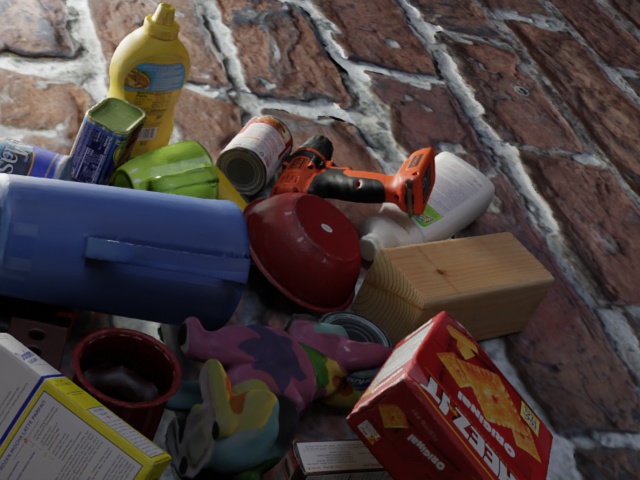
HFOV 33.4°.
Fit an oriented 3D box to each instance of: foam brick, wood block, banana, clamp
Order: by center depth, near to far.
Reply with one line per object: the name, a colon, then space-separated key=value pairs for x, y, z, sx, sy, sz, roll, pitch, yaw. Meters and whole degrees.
foam brick: x=-0.253 y=0.114 z=0.925 sx=0.053 sy=0.051 sz=0.078 roll=14 pitch=34 yaw=-14
clamp: x=-0.312 y=0.065 z=0.971 sx=0.171 sy=0.039 sz=0.120 roll=18 pitch=35 yaw=-8
wood block: x=0.153 y=0.059 z=1.211 sx=0.205 sy=0.090 sz=0.091 roll=-7 pitch=44 yaw=-37
banana: x=-0.100 y=-0.038 z=1.228 sx=0.069 sy=0.037 sz=0.198 roll=26 pitch=21 yaw=-54

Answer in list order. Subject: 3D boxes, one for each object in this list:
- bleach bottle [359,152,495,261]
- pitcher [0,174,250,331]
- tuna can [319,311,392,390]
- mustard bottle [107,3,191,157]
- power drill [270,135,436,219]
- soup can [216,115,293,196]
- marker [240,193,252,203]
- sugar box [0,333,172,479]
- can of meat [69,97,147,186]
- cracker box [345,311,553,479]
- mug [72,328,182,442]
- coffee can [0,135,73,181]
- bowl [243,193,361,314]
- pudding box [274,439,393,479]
bleach bottle: x=0.122 y=-0.034 z=1.352 sx=0.103 sy=0.068 sz=0.250 roll=36 pitch=38 yaw=21
pitcher: x=-0.192 y=0.010 z=0.997 sx=0.242 sy=0.149 sz=0.145 roll=9 pitch=45 yaw=-32
tuna can: x=0.031 y=0.114 z=1.111 sx=0.086 sy=0.034 sz=0.086 roll=16 pitch=33 yaw=-11
mustard bottle: x=-0.203 y=-0.190 z=1.257 sx=0.096 sy=0.192 sz=0.058 roll=-6 pitch=43 yaw=-37
power drill: x=0.046 y=-0.081 z=1.323 sx=0.188 sy=0.057 sz=0.184 roll=1 pitch=30 yaw=16
soup can: x=-0.081 y=-0.105 z=1.324 sx=0.068 sy=0.069 sz=0.102 roll=26 pitch=34 yaw=4
marker: x=-0.064 y=-0.014 z=1.250 sx=0.020 sy=0.020 sz=0.121 roll=-10 pitch=45 yaw=-40
sugar box: x=-0.214 y=0.159 z=0.840 sx=0.176 sy=0.093 sz=0.048 roll=35 pitch=4 yaw=15
can of meat: x=-0.242 y=-0.107 z=1.201 sx=0.057 sy=0.084 sz=0.102 roll=26 pitch=24 yaw=-2
cracker box: x=0.121 y=0.164 z=0.922 sx=0.164 sy=0.072 sz=0.213 roll=50 pitch=19 yaw=1
mug: x=-0.178 y=0.128 z=0.921 sx=0.093 sy=0.082 sz=0.117 roll=-2 pitch=40 yaw=-32
coffee can: x=-0.332 y=-0.057 z=1.074 sx=0.140 sy=0.103 sz=0.102 roll=18 pitch=33 yaw=-7
bowl: x=-0.008 y=0.001 z=1.184 sx=0.162 sy=0.055 sz=0.162 roll=30 pitch=35 yaw=-24
pudding box: x=0.017 y=0.211 z=0.913 sx=0.113 sy=0.090 sz=0.039 roll=2 pitch=39 yaw=-28
